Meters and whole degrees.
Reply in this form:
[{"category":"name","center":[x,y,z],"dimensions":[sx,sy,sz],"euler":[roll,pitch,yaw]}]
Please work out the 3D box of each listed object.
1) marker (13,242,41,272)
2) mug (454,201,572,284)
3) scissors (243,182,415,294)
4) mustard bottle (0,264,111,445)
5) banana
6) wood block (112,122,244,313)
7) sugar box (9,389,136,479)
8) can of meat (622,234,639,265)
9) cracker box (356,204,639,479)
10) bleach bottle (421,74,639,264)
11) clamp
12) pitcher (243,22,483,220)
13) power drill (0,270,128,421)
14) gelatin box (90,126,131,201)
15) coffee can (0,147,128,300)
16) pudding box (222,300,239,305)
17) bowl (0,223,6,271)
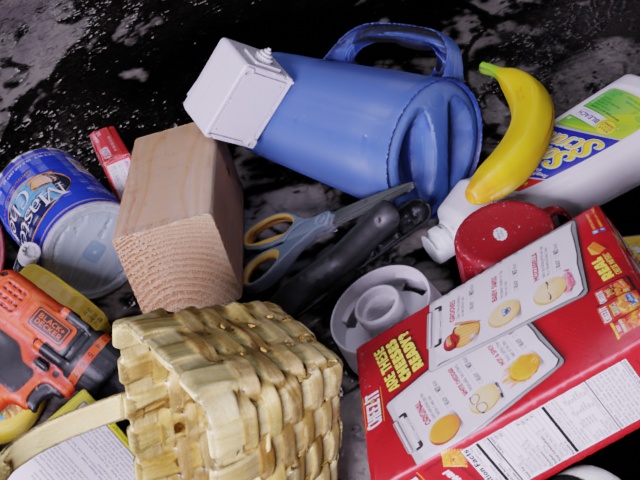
[{"category":"marker","center":[-0.283,0.038,1.004],"dimensions":[0.020,0.121,0.020],"euler":[12,58,-20]},{"category":"mug","center":[0.163,0.016,0.863],"dimensions":[0.117,0.081,0.093],"euler":[-36,43,-18]},{"category":"scissors","center":[-0.006,0.001,0.946],"dimensions":[0.202,0.016,0.096],"euler":[-9,49,46]},{"category":"mustard bottle","center":[-0.276,0.119,0.925],"dimensions":[0.096,0.058,0.191],"euler":[34,70,10]},{"category":"banana","center":[0.168,-0.094,0.925],"dimensions":[0.070,0.037,0.197],"euler":[-6,39,18]},{"category":"wood block","center":[-0.125,-0.024,0.986],"dimensions":[0.090,0.091,0.206],"euler":[-16,29,5]},{"category":"sugar box","center":[-0.215,0.205,0.797],"dimensions":[0.176,0.048,0.093],"euler":[-41,90,-22]},{"category":"can of meat","center":[0.242,0.041,0.825],"dimensions":[0.084,0.057,0.102],"euler":[-7,42,16]},{"category":"cracker box","center":[0.134,0.089,0.736],"dimensions":[0.214,0.072,0.164],"euler":[-34,25,16]},{"category":"bleach bottle","center":[0.204,-0.051,0.939],"dimensions":[0.250,0.068,0.103],"euler":[-32,41,-10]},{"category":"clamp","center":[0.017,0.019,0.895],"dimensions":[0.171,0.120,0.039],"euler":[-40,74,8]},{"category":"pitcher","center":[0.029,-0.120,1.028],"dimensions":[0.243,0.145,0.149],"euler":[22,55,42]},{"category":"power drill","center":[-0.241,0.142,0.864],"dimensions":[0.184,0.057,0.187],"euler":[37,69,3]},{"category":"gelatin box","center":[-0.200,-0.062,1.084],"dimensions":[0.030,0.089,0.073],"euler":[-24,36,-10]},{"category":"coffee can","center":[-0.249,-0.018,1.048],"dimensions":[0.102,0.103,0.140],"euler":[-34,42,-17]},{"category":"pudding box","center":[-0.082,0.105,0.895],"dimensions":[0.090,0.039,0.114],"euler":[-30,43,-14]},{"category":"bowl","center":[-0.394,0.012,1.069],"dimensions":[0.162,0.162,0.055],"euler":[-28,1,-9]}]
